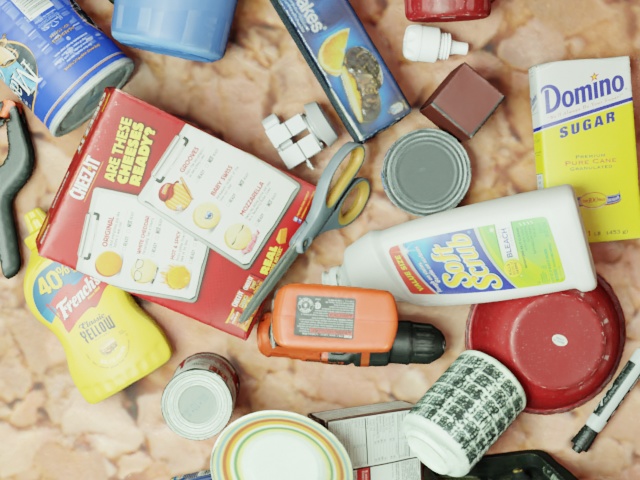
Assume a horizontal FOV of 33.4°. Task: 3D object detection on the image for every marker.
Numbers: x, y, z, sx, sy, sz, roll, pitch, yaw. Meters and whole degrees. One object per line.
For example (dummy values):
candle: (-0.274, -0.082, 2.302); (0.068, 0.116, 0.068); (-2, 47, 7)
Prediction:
marker: (0.289, 0.161, 1.060); (0.020, 0.020, 0.121); (35, 92, -2)

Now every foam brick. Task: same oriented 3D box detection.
foam brick: (0.135, -0.129, 1.017); (0.053, 0.078, 0.051); (39, 90, -4)

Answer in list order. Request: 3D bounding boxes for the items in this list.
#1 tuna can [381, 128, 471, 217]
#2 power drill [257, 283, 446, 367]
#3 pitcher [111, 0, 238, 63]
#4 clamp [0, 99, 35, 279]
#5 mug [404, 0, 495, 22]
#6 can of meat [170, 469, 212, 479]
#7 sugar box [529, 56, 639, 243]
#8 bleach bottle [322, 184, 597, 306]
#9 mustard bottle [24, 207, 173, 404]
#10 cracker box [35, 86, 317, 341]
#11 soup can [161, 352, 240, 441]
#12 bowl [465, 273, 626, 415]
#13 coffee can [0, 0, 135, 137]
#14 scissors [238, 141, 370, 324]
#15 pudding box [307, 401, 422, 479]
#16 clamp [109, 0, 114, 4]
tuna can: (0.103, -0.065, 1.041); (0.086, 0.034, 0.086); (0, 93, -1)
power drill: (0.029, 0.084, 0.972); (0.184, 0.187, 0.057); (2, 77, 2)
pitcher: (-0.127, -0.294, 0.977); (0.149, 0.145, 0.243); (11, 95, -4)
clamp: (-0.336, -0.056, 1.034); (0.120, 0.039, 0.171); (11, 89, -7)
mug: (0.129, -0.250, 1.013); (0.117, 0.093, 0.081); (-8, 99, -37)
can of meat: (-0.098, 0.273, 1.042); (0.084, 0.057, 0.102); (-12, 92, 2)
sugar box: (0.257, -0.086, 1.036); (0.093, 0.048, 0.176); (-5, 94, 1)
bleach bottle: (0.126, 0.023, 1.012); (0.251, 0.068, 0.102); (-14, 102, 17)
mustard bottle: (-0.229, 0.055, 1.030); (0.096, 0.058, 0.191); (-31, 92, -2)
cracker box: (-0.132, -0.024, 0.992); (0.213, 0.072, 0.164); (25, 92, -21)
soup can: (-0.112, 0.147, 1.013); (0.068, 0.102, 0.068); (0, 92, -1)
bowl: (0.225, 0.096, 1.039); (0.162, 0.055, 0.162); (0, 93, -1)
coffee can: (-0.258, -0.181, 0.996); (0.103, 0.103, 0.140); (-43, 92, 1)
scissors: (-0.007, 0.001, 1.008); (0.016, 0.096, 0.201); (26, 84, 29)
pudding box: (0.044, 0.207, 1.029); (0.113, 0.039, 0.090); (-3, 92, -31)
clamp: (-0.262, -0.312, 1.024); (0.210, 0.036, 0.164); (3, 91, -4)
